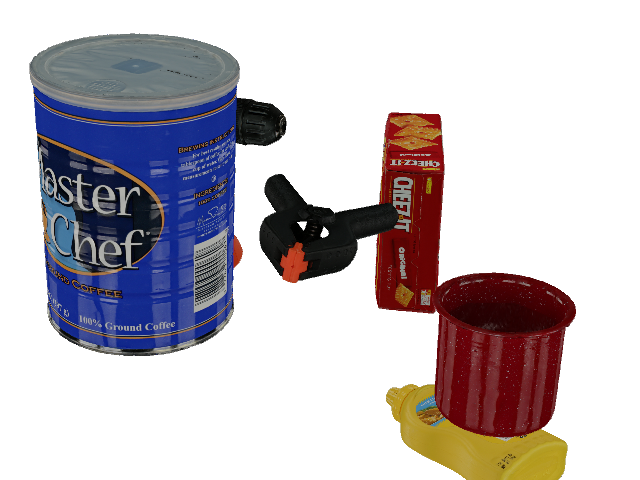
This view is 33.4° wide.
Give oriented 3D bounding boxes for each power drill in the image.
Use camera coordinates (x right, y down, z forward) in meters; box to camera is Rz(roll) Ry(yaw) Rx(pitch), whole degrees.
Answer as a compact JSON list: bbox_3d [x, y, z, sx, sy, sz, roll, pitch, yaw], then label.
[{"bbox_3d":[-0.119,-0.062,1.051,0.185,0.188,0.057,11,30,20],"label":"power drill"}]

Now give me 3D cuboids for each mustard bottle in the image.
[{"bbox_3d":[0.134,0.184,1.029,0.096,0.058,0.192,-14,25,-38],"label":"mustard bottle"}]

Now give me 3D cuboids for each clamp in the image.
[{"bbox_3d":[-0.013,-0.014,0.882,0.120,0.039,0.171,13,20,17],"label":"clamp"}]

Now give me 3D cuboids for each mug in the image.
[{"bbox_3d":[0.119,0.072,0.723,0.093,0.081,0.117,1,23,-1],"label":"mug"}]

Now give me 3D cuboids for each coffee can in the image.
[{"bbox_3d":[-0.095,-0.026,0.558,0.103,0.140,0.103,3,27,-2],"label":"coffee can"}]

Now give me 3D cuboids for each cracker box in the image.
[{"bbox_3d":[0.101,-0.038,1.210,0.072,0.164,0.213,3,23,5],"label":"cracker box"}]
